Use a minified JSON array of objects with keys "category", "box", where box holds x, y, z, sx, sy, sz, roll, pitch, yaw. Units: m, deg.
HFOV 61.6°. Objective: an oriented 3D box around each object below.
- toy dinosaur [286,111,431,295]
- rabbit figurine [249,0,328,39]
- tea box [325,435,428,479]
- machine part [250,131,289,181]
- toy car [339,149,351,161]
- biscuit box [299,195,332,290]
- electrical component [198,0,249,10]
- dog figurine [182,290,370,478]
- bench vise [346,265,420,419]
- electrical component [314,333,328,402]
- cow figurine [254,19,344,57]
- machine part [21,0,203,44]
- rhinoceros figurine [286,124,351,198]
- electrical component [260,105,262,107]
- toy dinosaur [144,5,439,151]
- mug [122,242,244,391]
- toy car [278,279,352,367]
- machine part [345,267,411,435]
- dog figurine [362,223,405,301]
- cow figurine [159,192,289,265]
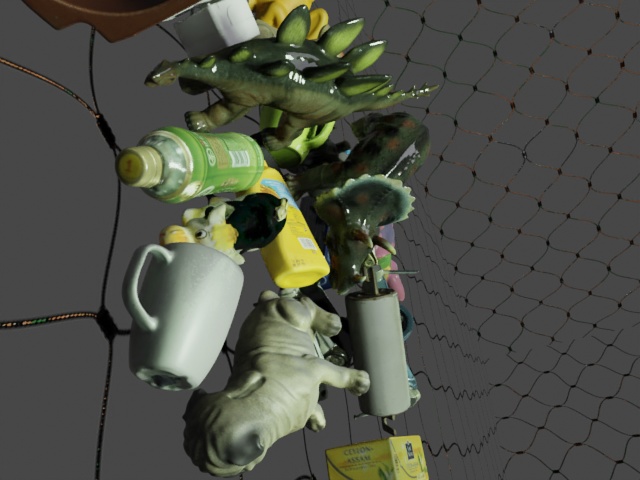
[{"category":"toy dinosaur","box":[0.092,-0.113,0.783,0.405,0.192,0.131,-54,124,-31]},{"category":"rabbit figurine","box":[-0.059,-0.357,0.932,0.122,0.162,0.173,50,44,-75]},{"category":"tea box","box":[0.085,0.318,0.759,0.169,0.098,0.068,39,38,-62]},{"category":"machine part","box":[-0.071,-0.089,0.780,0.084,0.039,0.138,-81,150,-44]},{"category":"toy car","box":[0.041,-0.107,0.970,0.102,0.109,0.162,37,8,-46]},{"category":"biscuit box","box":[-0.002,-0.003,0.862,0.203,0.063,0.059,-81,149,-54]},{"category":"electrical component","box":[-0.142,-0.349,0.771,0.094,0.063,0.021,-18,91,-71]},{"category":"dog figurine","box":[-0.066,0.125,0.523,0.172,0.121,0.190,45,23,31]},{"category":"bench vise","box":[0.107,0.158,0.908,0.224,0.129,0.240,-93,176,-59]},{"category":"electrical component","box":[-0.028,0.136,0.664,0.075,0.048,0.119,-83,151,-69]},{"category":"cow figurine","box":[-0.047,-0.270,0.786,0.195,0.127,0.085,-2,84,-48]},{"category":"machine part","box":[-0.166,-0.268,0.398,0.201,0.201,0.087,51,26,-48]},{"category":"rhinoceros figurine","box":[-0.012,-0.147,0.911,0.073,0.112,0.190,34,26,-37]},{"category":"electrical component","box":[-0.082,-0.244,0.879,0.102,0.045,0.078,39,59,-48]},{"category":"toy dinosaur","box":[-0.010,-0.195,0.688,0.471,0.199,0.105,-14,86,-51]},{"category":"mug","box":[-0.117,0.060,0.437,0.109,0.081,0.107,58,31,-49]},{"category":"toy car","box":[-0.005,0.111,0.761,0.201,0.056,0.073,59,29,-33]},{"category":"machine part","box":[0.083,0.158,0.771,0.079,0.079,0.243,-24,106,-72]},{"category":"dog figurine","box":[0.102,0.024,1.082,0.191,0.109,0.219,9,67,-71]},{"category":"cow figurine","box":[-0.090,-0.009,0.552,0.167,0.098,0.068,-48,125,-70]}]
